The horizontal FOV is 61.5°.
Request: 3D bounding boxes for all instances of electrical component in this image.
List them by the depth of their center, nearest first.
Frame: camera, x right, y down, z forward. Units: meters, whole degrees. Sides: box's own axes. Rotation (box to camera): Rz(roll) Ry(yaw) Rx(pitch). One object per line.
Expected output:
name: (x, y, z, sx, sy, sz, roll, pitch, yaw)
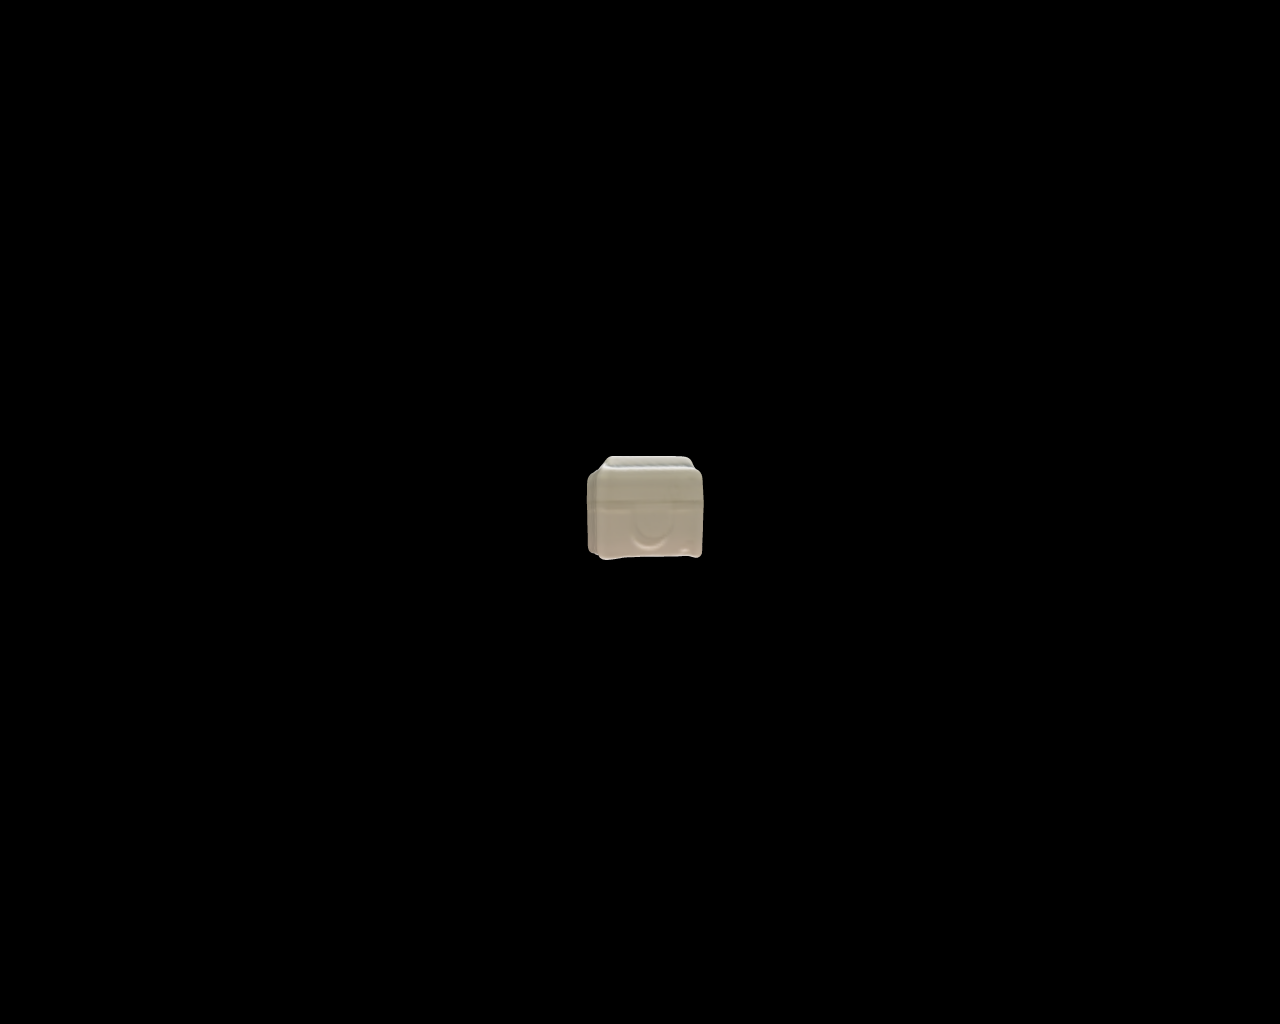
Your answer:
electrical component: (0.001, -0.003, 0.650, 0.062, 0.061, 0.096, 0, 0, -7)
